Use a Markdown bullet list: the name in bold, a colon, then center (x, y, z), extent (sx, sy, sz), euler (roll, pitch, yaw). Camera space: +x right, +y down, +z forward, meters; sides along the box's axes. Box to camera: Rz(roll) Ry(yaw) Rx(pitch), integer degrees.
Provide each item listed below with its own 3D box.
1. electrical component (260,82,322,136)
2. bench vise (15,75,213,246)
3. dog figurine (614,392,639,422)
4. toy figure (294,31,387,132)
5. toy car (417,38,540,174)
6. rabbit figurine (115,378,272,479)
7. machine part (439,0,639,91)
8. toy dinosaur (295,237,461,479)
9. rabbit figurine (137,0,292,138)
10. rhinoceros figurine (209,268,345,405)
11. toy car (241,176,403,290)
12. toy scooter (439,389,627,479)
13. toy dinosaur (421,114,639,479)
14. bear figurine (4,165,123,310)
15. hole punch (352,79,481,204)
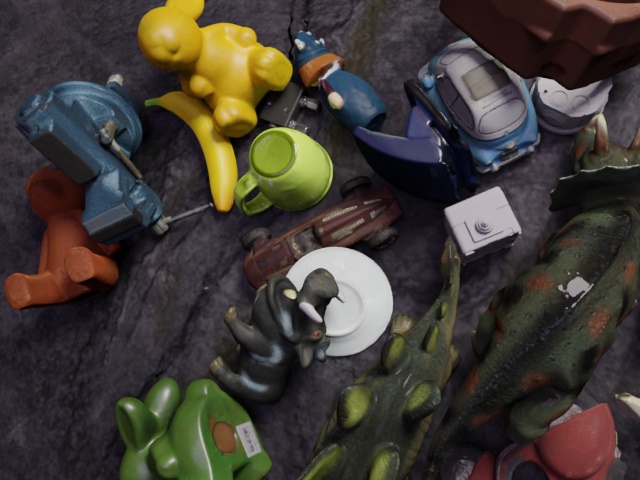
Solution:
- **electrical component**: center (-0.047, -0.170, 0.689), extent (0.094, 0.021, 0.063), euler (25, 88, 15)
- **bench vise**: center (-0.256, -0.119, 0.669), extent (0.129, 0.223, 0.241), euler (-32, 42, 23)
- **dog figurine**: center (0.403, 0.144, 0.499), extent (0.190, 0.121, 0.172), euler (-38, 108, -13)
- **toy figure**: center (0.016, -0.192, 0.656), extent (0.058, 0.064, 0.154), euler (-44, 75, 12)
- **toy car**: center (0.175, -0.160, 0.594), extent (0.109, 0.103, 0.161), euler (-25, 74, 9)
- **rabbit figurine**: center (-0.170, 0.240, 0.602), extent (0.170, 0.121, 0.159), euler (-33, 81, 21)
- **machine part**: center (0.242, -0.251, 0.551), extent (0.201, 0.087, 0.202), euler (-25, 63, -26)
- **toy dinosaur**: center (0.038, 0.210, 0.514), extent (0.105, 0.198, 0.471), euler (22, 85, 19)
- **rabbit figurine**: center (-0.139, -0.225, 0.633), extent (0.122, 0.173, 0.162), euler (-42, 65, 26)
- **rhinoceros figurine**: center (-0.045, 0.105, 0.581), extent (0.112, 0.073, 0.190), euler (38, 119, 17)
- **toy car**: center (-0.001, -0.002, 0.635), extent (0.202, 0.053, 0.089), euler (-27, 73, 9)
- **toy scooter**: center (0.219, 0.237, 0.520), extent (0.184, 0.075, 0.135), euler (-32, 59, 7)
- **toy dinosaur**: center (0.216, 0.050, 0.474), extent (0.131, 0.192, 0.405), euler (26, 60, 27)
- **bear figurine**: center (-0.327, -0.021, 0.678), extent (0.120, 0.132, 0.196), euler (-20, 83, 4)
- **hole punch**: center (0.107, -0.092, 0.587), extent (0.092, 0.142, 0.116), euler (-37, 61, 3)
